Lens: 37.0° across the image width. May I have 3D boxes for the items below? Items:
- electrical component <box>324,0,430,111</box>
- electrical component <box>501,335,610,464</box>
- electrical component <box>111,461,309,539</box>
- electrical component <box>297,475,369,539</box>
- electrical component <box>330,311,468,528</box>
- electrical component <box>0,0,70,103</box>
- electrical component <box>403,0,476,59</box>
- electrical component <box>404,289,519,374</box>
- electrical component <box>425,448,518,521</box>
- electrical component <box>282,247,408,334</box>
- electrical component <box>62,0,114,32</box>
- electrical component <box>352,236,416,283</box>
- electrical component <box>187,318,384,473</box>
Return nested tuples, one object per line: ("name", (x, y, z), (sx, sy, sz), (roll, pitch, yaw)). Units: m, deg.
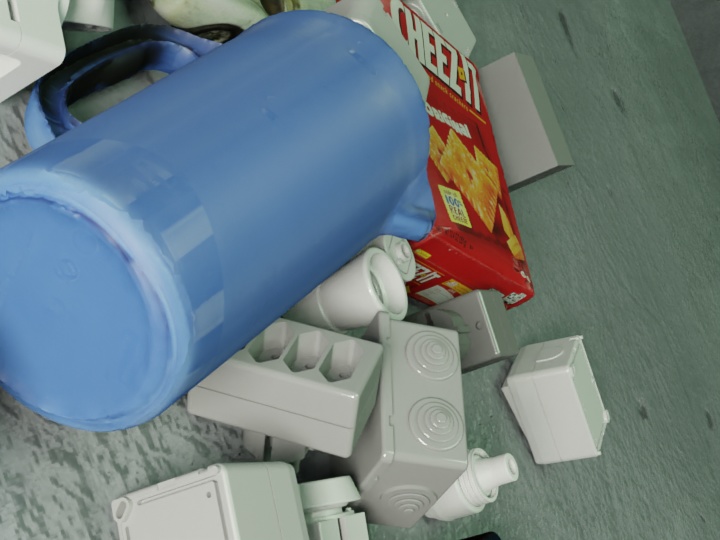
("electrical component", (-0.024, -0.099, 0.627), (0.078, 0.113, 0.057), (53, 27, -26))
("electrical component", (0.159, 0.110, 0.864), (0.096, 0.061, 0.061), (69, 26, -15))
("electrical component", (-0.054, 0.133, 0.451), (0.061, 0.062, 0.096), (14, 58, -58))
("electrical component", (-0.021, 0.132, 0.532), (0.066, 0.048, 0.055), (7, 70, -58))
("electrical component", (0.020, 0.084, 0.583), (0.048, 0.099, 0.099), (11, 52, -15))
("electrical component", (-0.164, -0.123, 0.459), (0.056, 0.050, 0.089), (10, 61, -58))
("electrical component", (0.055, -0.208, 0.923), (0.099, 0.048, 0.099), (57, 29, -20))
("electrical component", (0.058, 0.045, 0.717), (0.077, 0.066, 0.047), (4, 66, -61))
("electrical component", (0.068, 0.131, 0.675), (0.043, 0.062, 0.043), (41, 37, -41))
("electrical component", (-0.012, 0.019, 0.612), (0.044, 0.065, 0.044), (42, 36, -41))
("electrical component", (-0.140, -0.156, 0.524), (0.079, 0.043, 0.077), (-144, -123, -78))
("electrical component", (0.000, 0.000, 0.647), (0.044, 0.065, 0.044), (41, 37, -41))
("electrical component", (-0.038, 0.068, 0.528), (0.047, 0.083, 0.075), (-59, 160, -58))
